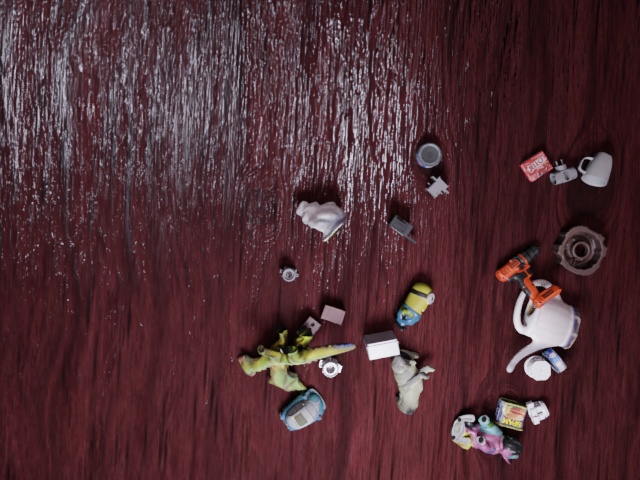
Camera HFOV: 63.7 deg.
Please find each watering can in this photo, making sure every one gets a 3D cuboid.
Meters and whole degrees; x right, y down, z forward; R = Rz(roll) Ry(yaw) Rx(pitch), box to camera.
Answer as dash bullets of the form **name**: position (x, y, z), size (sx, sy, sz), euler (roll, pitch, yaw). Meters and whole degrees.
- **watering can**: position (0.769, 0.313, 1.779), size (0.224, 0.103, 0.352), euler (20, 75, 0)

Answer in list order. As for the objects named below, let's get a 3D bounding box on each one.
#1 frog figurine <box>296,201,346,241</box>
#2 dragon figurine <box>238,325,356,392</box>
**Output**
- **frog figurine**: position (0.005, -0.089, 1.766), size (0.160, 0.120, 0.139), euler (46, 58, 6)
- **dragon figurine**: position (-0.088, 0.426, 1.774), size (0.410, 0.125, 0.237), euler (6, 124, 7)
